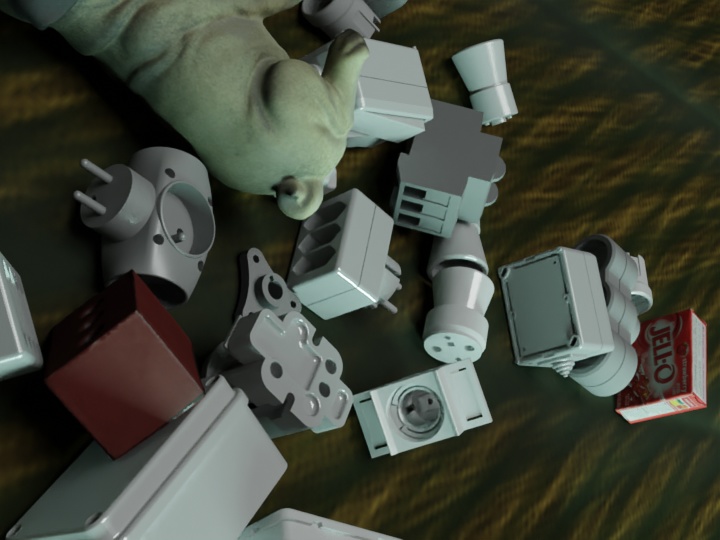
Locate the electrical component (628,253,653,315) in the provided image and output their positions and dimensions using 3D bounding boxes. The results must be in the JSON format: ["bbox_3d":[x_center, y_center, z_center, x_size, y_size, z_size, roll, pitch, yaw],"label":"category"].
[{"bbox_3d":[0.242,0.013,0.973,0.040,0.040,0.046,35,44,-35],"label":"electrical component"}]

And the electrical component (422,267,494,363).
[{"bbox_3d":[0.069,0.032,0.756,0.045,0.045,0.055,39,48,-32],"label":"electrical component"}]

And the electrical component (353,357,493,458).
[{"bbox_3d":[0.041,0.086,0.682,0.064,0.081,0.042,-6,77,-73],"label":"electrical component"}]

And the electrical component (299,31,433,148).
[{"bbox_3d":[-0.004,-0.116,0.722,0.096,0.062,0.061,-2,76,-50],"label":"electrical component"}]

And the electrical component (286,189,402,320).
[{"bbox_3d":[0.000,0.000,0.688,0.077,0.047,0.065,38,48,-33],"label":"electrical component"}]

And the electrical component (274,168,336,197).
[{"bbox_3d":[-0.040,-0.076,0.678,0.043,0.043,0.062,3,70,-49],"label":"electrical component"}]

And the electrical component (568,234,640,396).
[{"bbox_3d":[0.212,0.044,0.912,0.074,0.052,0.138,36,49,-35],"label":"electrical component"}]

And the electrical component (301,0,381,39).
[{"bbox_3d":[-0.013,-0.180,0.761,0.046,0.040,0.040,39,47,-39],"label":"electrical component"}]

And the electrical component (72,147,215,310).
[{"bbox_3d":[-0.118,-0.030,0.561,0.079,0.044,0.077,37,48,-46],"label":"electrical component"}]

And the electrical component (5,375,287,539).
[{"bbox_3d":[-0.098,0.107,0.501,0.057,0.078,0.113,59,40,-18],"label":"electrical component"}]

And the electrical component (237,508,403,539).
[{"bbox_3d":[-0.034,0.164,0.536,0.100,0.100,0.048,27,42,-40],"label":"electrical component"}]

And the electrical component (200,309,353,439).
[{"bbox_3d":[-0.051,0.061,0.593,0.078,0.057,0.058,47,43,-25],"label":"electrical component"}]

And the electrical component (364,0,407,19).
[{"bbox_3d":[-0.004,-0.231,0.781,0.095,0.054,0.059,46,44,-27],"label":"electrical component"}]

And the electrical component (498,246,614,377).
[{"bbox_3d":[0.157,0.037,0.843,0.061,0.062,0.096,9,67,-48],"label":"electrical component"}]

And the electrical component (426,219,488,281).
[{"bbox_3d":[0.071,-0.025,0.788,0.044,0.044,0.065,32,46,-37],"label":"electrical component"}]

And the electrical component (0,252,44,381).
[{"bbox_3d":[-0.180,0.027,0.452,0.076,0.083,0.047,-16,85,-13],"label":"electrical component"}]

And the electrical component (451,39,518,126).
[{"bbox_3d":[0.105,-0.152,0.885,0.044,0.044,0.065,-21,95,-51],"label":"electrical component"}]
